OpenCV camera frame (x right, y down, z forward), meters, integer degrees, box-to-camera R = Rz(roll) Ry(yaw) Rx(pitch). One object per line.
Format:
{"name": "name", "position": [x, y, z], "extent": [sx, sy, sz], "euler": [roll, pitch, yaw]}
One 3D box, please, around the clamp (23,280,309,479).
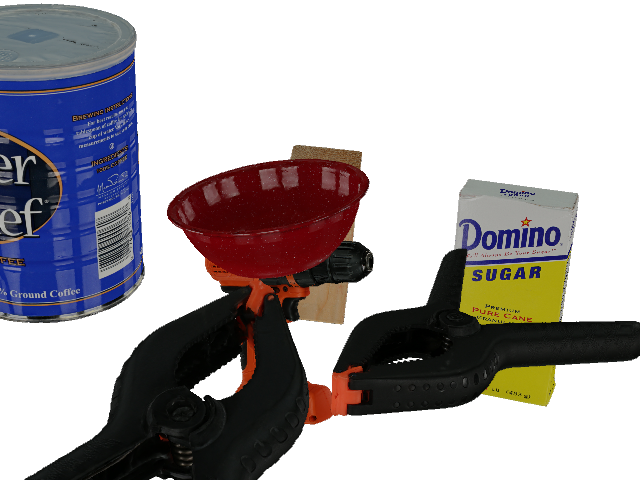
{"name": "clamp", "position": [-0.045, 0.084, 0.408], "extent": [0.120, 0.039, 0.171], "euler": [24, 49, 17]}

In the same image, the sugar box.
{"name": "sugar box", "position": [0.154, 0.043, 0.879], "extent": [0.093, 0.176, 0.048], "euler": [8, 24, 17]}

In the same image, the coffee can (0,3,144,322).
{"name": "coffee can", "position": [-0.146, -0.042, 0.564], "extent": [0.103, 0.140, 0.103], "euler": [2, 28, -1]}

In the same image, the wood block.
{"name": "wood block", "position": [-0.002, -0.008, 1.369], "extent": [0.090, 0.206, 0.090], "euler": [6, 25, 1]}

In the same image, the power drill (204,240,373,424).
{"name": "power drill", "position": [-0.027, 0.086, 1.073], "extent": [0.185, 0.188, 0.057], "euler": [1, 9, 30]}

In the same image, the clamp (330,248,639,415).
{"name": "clamp", "position": [0.081, 0.059, 0.686], "extent": [0.209, 0.036, 0.165], "euler": [-15, 28, -32]}

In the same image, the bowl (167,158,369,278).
{"name": "bowl", "position": [-0.038, -0.013, 0.852], "extent": [0.162, 0.055, 0.162], "euler": [-8, 22, 3]}
